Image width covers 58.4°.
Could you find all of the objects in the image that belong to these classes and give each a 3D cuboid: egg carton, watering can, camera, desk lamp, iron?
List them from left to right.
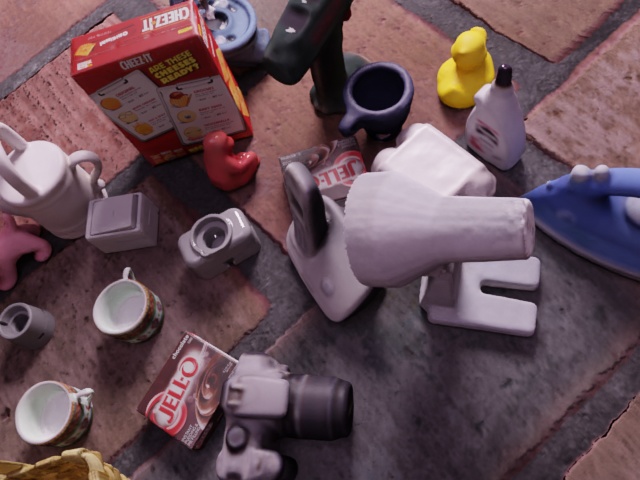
[{"bbox_3d":[-0.386,-0.078,0.769,0.173,0.194,0.100,-43,65,-8],"label":"watering can"},{"bbox_3d":[-0.036,0.197,0.628,0.136,0.101,0.143,0,67,12],"label":"camera"},{"bbox_3d":[0.141,-0.078,0.728,0.107,0.069,0.150,-43,65,-8],"label":"egg carton"},{"bbox_3d":[0.139,0.013,0.608,0.202,0.214,0.118,6,68,15],"label":"desk lamp"},{"bbox_3d":[0.351,-0.036,0.625,0.257,0.142,0.119,17,72,18],"label":"iron"}]

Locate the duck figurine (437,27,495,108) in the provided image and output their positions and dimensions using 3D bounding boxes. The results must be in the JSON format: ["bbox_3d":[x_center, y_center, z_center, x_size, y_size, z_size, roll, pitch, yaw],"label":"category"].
[{"bbox_3d":[0.198,-0.239,0.776,0.077,0.086,0.105,23,73,20],"label":"duck figurine"}]

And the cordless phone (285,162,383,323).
[{"bbox_3d":[0.006,0.002,0.657,0.094,0.185,0.147,-34,64,-4],"label":"cordless phone"}]

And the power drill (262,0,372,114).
[{"bbox_3d":[0.017,-0.277,0.763,0.075,0.209,0.230,29,75,22],"label":"power drill"}]

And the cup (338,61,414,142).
[{"bbox_3d":[0.073,-0.165,0.765,0.091,0.095,0.118,38,79,24],"label":"cup"}]

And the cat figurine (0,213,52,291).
[{"bbox_3d":[-0.458,0.016,0.786,0.128,0.118,0.067,-45,66,-9],"label":"cat figurine"}]

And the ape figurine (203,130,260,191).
[{"bbox_3d":[-0.131,-0.116,0.789,0.077,0.092,0.076,37,78,23],"label":"ape figurine"}]

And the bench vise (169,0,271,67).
[{"bbox_3d":[-0.189,-0.311,0.814,0.207,0.220,0.121,-22,64,2],"label":"bench vise"}]

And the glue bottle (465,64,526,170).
[{"bbox_3d":[0.213,-0.152,0.687,0.078,0.173,0.037,39,80,24],"label":"glue bottle"}]
